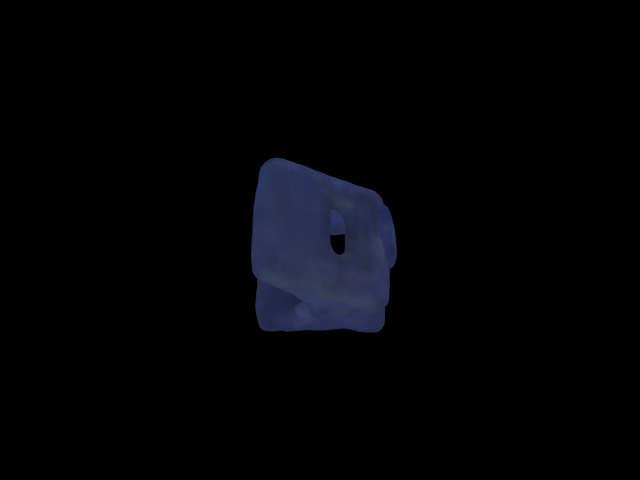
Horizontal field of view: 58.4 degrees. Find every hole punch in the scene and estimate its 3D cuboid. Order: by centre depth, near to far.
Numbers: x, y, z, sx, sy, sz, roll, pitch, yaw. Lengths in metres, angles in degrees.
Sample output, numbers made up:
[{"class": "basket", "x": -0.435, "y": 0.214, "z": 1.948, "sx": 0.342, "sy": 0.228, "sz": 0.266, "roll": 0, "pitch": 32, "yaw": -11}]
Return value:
[{"class": "hole punch", "x": 0.004, "y": 0.001, "z": 0.400, "sx": 0.101, "sy": 0.091, "sz": 0.108, "roll": 0, "pitch": 53, "yaw": 0}]
